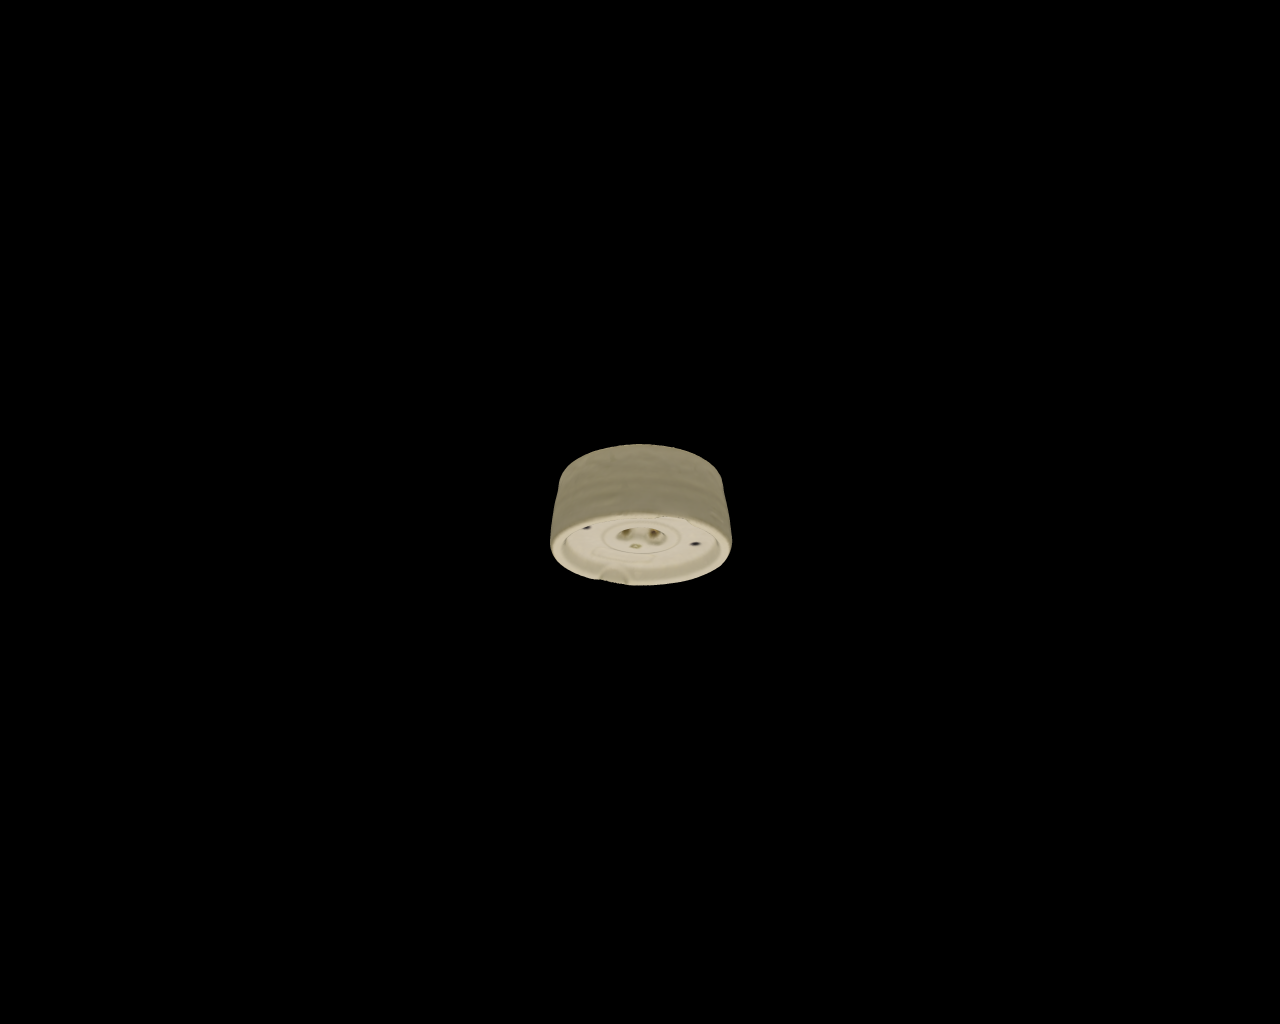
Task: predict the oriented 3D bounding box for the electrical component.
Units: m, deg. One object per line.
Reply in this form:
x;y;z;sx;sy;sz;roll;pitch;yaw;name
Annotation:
0.001;-0.003;0.650;0.108;0.060;0.108;0;-26;0;electrical component
